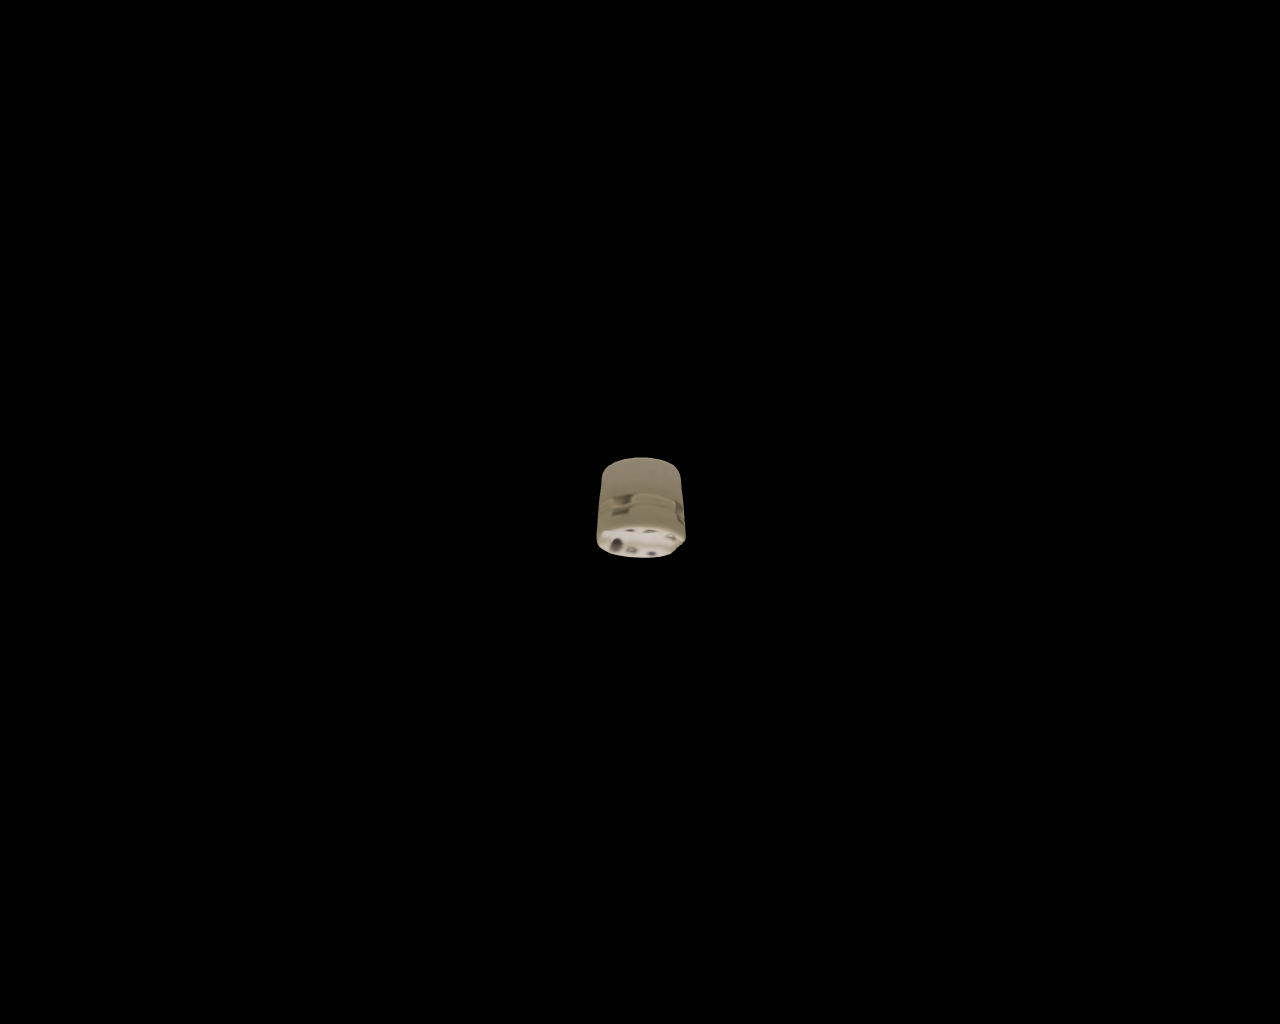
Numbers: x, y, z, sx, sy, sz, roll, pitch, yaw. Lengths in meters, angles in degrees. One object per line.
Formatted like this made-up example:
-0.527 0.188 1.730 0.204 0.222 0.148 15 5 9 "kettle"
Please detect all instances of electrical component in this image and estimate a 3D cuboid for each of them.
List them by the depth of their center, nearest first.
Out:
0.001 -0.003 0.650 0.055 0.047 0.055 0 -23 0 "electrical component"
